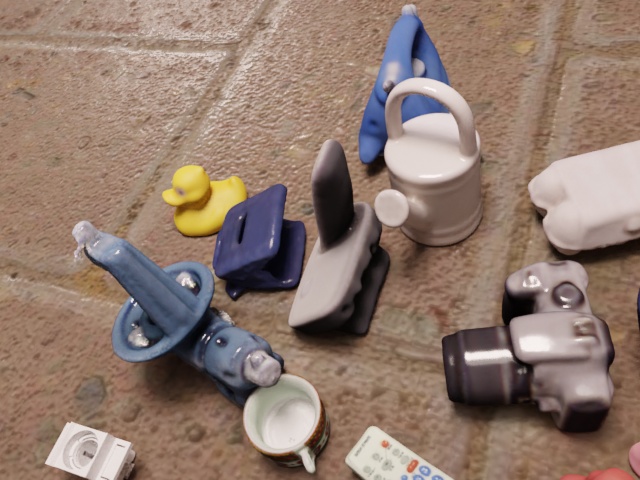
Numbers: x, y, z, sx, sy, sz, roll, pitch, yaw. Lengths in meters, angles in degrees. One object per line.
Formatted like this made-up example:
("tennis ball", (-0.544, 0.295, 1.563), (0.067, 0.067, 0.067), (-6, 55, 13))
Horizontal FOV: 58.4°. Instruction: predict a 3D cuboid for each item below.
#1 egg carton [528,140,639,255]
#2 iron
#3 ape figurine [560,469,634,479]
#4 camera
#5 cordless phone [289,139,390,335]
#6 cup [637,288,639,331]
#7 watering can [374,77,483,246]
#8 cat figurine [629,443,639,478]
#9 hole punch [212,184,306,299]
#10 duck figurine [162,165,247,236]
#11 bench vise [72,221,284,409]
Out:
("egg carton", (0.303, -0.042, 0.598), (0.150, 0.069, 0.107), (-14, 52, 6))
("iron", (0.111, -0.221, 0.741), (0.118, 0.142, 0.258), (1, 55, 17))
("ape figurine", (0.218, 0.200, 0.428), (0.077, 0.092, 0.076), (26, 65, 31))
("camera", (0.179, 0.092, 0.515), (0.136, 0.101, 0.143), (-7, 53, 12))
("cordless phone", (0.005, 0.002, 0.578), (0.094, 0.185, 0.147), (4, 56, 19))
("cup", (0.326, 0.073, 0.489), (0.117, 0.095, 0.091), (-21, 51, 0))
("watering can", (0.117, -0.081, 0.601), (0.100, 0.194, 0.173), (1, 55, 17))
("cat figurine", (0.304, 0.166, 0.412), (0.067, 0.118, 0.127), (-44, 55, -17))
("hole punch", (-0.076, 0.000, 0.664), (0.101, 0.091, 0.108), (-5, 53, 13))
("duck figurine", (-0.150, -0.061, 0.734), (0.104, 0.086, 0.077), (-25, 51, -3))
("bench vise", (-0.128, 0.063, 0.549), (0.206, 0.220, 0.121), (5, 56, 20))
